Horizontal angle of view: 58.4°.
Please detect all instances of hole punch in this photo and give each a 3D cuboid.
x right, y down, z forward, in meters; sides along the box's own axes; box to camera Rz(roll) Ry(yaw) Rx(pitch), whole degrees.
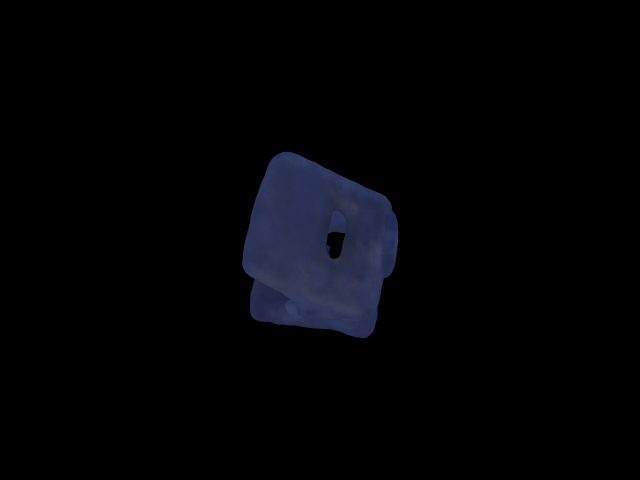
[{"bbox_3d":[0.004,0.001,0.400,0.101,0.091,0.108,8,57,6],"label":"hole punch"}]
